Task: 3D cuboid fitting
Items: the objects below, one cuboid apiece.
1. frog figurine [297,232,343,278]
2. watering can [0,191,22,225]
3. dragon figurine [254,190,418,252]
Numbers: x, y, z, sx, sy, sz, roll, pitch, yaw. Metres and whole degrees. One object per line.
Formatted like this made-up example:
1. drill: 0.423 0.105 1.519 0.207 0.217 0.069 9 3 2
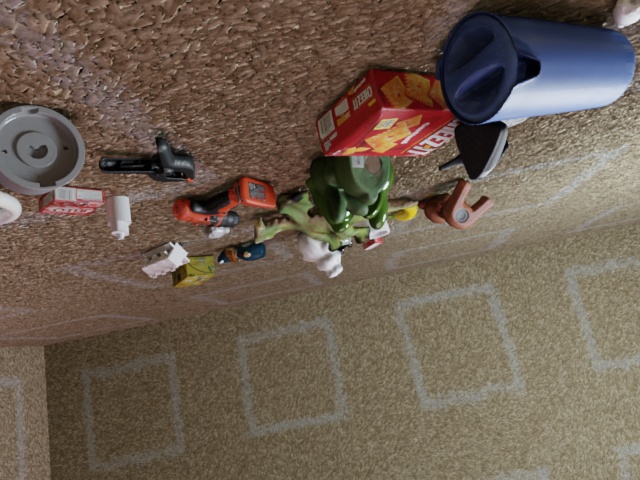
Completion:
1. frog figurine: -0.002 0.036 1.526 0.122 0.161 0.136 5 159 -44
2. watering can: -0.607 -0.048 0.701 0.223 0.105 0.347 -17 167 29
3. dragon figurine: 0.004 -0.062 1.241 0.406 0.124 0.241 -21 156 34
